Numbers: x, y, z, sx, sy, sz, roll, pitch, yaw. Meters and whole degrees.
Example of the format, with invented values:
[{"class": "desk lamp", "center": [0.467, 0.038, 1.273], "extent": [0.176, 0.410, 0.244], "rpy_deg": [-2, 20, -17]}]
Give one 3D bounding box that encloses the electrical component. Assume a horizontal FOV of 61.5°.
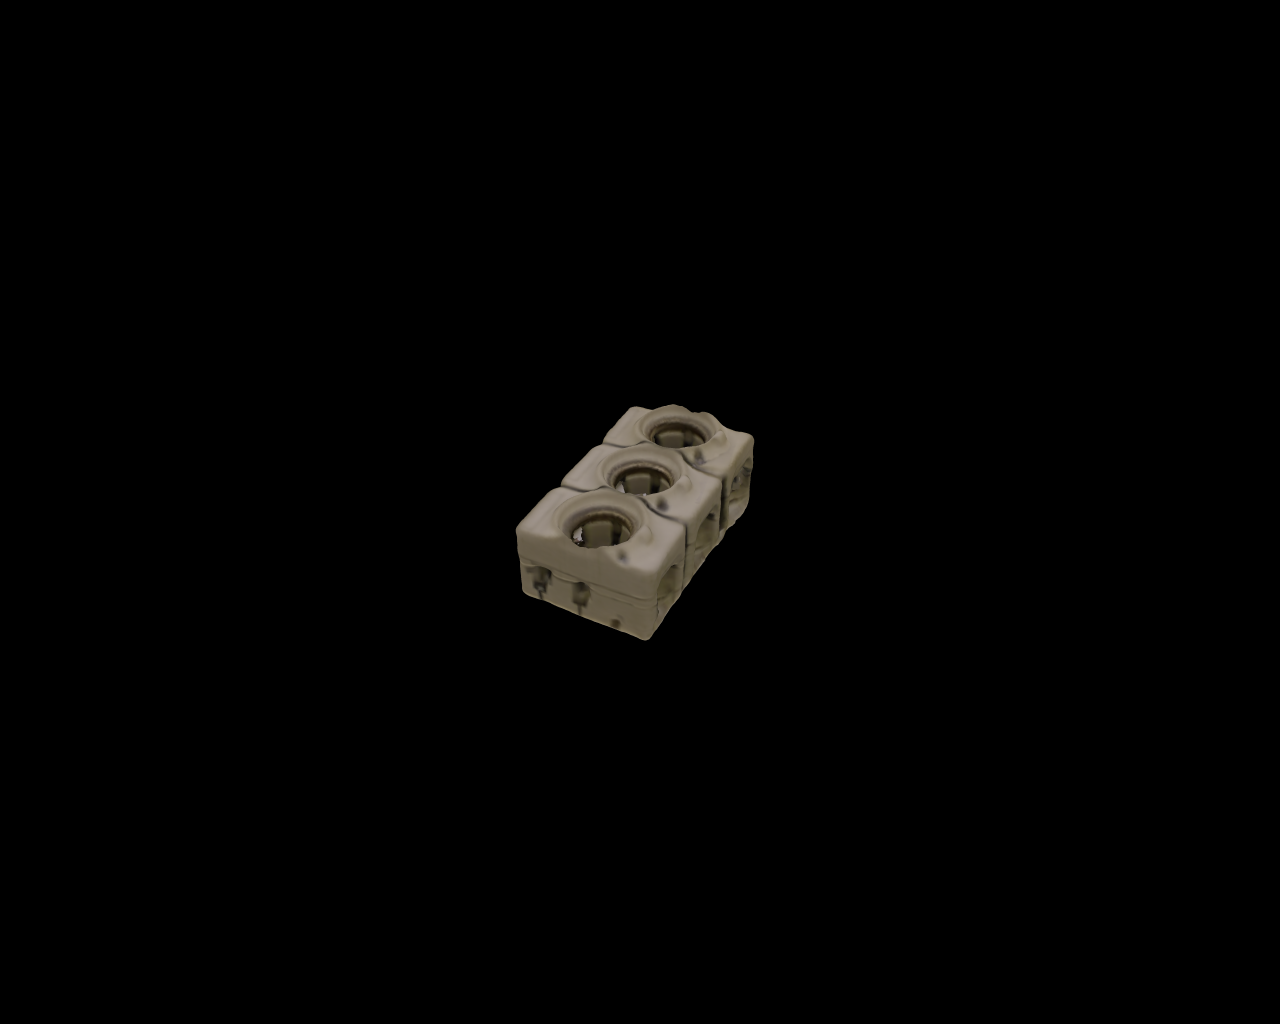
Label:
[{"class": "electrical component", "center": [0.001, -0.003, 0.650], "extent": [0.089, 0.061, 0.150], "rpy_deg": [17, 42, 21]}]
